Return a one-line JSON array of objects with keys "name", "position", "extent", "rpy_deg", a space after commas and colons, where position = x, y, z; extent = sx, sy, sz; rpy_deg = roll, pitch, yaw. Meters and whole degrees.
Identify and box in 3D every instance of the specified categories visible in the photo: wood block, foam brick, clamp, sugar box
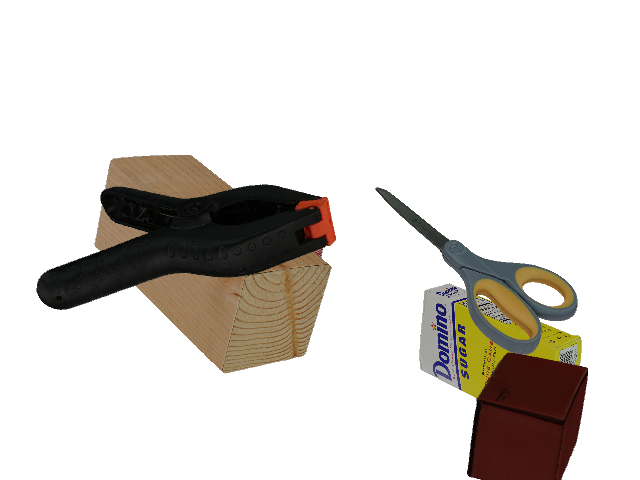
[{"name": "wood block", "position": [-0.097, 0.012, 0.902], "extent": [0.090, 0.091, 0.206], "rpy_deg": [-7, 33, -42]}, {"name": "foam brick", "position": [0.124, 0.108, 0.638], "extent": [0.053, 0.051, 0.078], "rpy_deg": [11, 20, 22]}, {"name": "clamp", "position": [-0.080, 0.002, 0.627], "extent": [0.172, 0.039, 0.120], "rpy_deg": [-3, 36, 24]}, {"name": "sugar box", "position": [0.173, 0.113, 1.059], "extent": [0.048, 0.093, 0.176], "rpy_deg": [-13, 23, -39]}]

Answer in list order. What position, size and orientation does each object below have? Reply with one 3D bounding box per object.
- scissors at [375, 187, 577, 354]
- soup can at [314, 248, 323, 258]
[{"name": "scissors", "position": [0.129, 0.011, 0.856], "extent": [0.096, 0.016, 0.202], "rpy_deg": [-12, 46, -20]}, {"name": "soup can", "position": [-0.032, 0.017, 1.177], "extent": [0.068, 0.102, 0.068], "rpy_deg": [6, 26, -3]}]
